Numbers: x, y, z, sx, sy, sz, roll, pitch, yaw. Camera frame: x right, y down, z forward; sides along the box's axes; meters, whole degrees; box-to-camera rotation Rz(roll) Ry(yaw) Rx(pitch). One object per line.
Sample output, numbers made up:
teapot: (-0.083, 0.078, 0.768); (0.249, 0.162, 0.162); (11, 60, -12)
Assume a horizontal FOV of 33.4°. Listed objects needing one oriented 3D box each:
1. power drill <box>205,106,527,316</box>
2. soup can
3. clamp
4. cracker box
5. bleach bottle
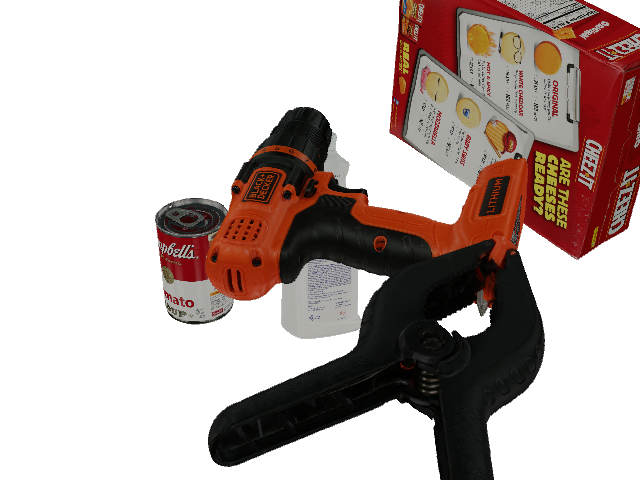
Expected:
power drill: (0.036, -0.024, 0.690); (0.188, 0.057, 0.184); (5, 41, 15)
soup can: (-0.118, 0.020, 1.014); (0.068, 0.102, 0.068); (-1, 32, 0)
clamp: (0.051, 0.061, 0.440); (0.120, 0.039, 0.171); (33, 52, 23)
cracker box: (0.151, -0.113, 0.818); (0.072, 0.164, 0.214); (-27, 47, -30)
bleach bottle: (0.005, -0.009, 1.309); (0.102, 0.251, 0.068); (-7, 20, -30)
